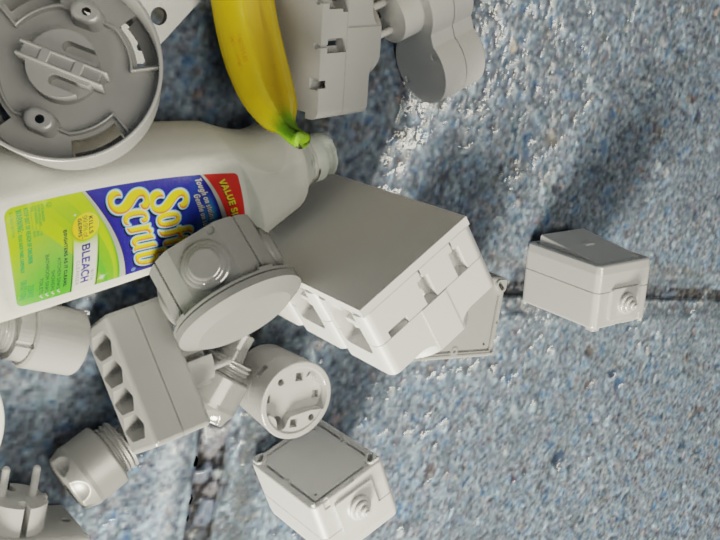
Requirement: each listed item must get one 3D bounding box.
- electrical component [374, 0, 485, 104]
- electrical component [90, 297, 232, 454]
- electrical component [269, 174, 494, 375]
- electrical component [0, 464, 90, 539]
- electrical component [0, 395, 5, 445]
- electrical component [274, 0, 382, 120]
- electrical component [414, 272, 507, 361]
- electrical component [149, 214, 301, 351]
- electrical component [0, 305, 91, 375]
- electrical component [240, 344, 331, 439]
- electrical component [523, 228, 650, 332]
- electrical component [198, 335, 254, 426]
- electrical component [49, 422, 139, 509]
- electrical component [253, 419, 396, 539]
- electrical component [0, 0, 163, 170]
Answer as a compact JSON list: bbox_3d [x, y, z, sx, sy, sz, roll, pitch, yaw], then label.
[{"bbox_3d":[0.032,-0.175,0.714,0.074,0.052,0.138,-31,122,-26],"label":"electrical component"},{"bbox_3d":[-0.115,0.059,0.663,0.076,0.047,0.083,-20,86,-32],"label":"electrical component"},{"bbox_3d":[0.000,0.000,0.685,0.089,0.150,0.061,-41,125,-19],"label":"electrical component"},{"bbox_3d":[-0.209,0.152,0.645,0.083,0.047,0.075,5,102,-38],"label":"electrical component"},{"bbox_3d":[-0.247,0.083,0.583,0.108,0.060,0.108,-13,113,-33],"label":"electrical component"},{"bbox_3d":[-0.024,-0.145,0.675,0.056,0.050,0.089,-18,118,-47],"label":"electrical component"},{"bbox_3d":[0.060,0.028,0.799,0.096,0.061,0.061,0,105,-37],"label":"electrical component"},{"bbox_3d":[-0.079,0.009,0.631,0.080,0.051,0.080,-29,165,-9],"label":"electrical component"},{"bbox_3d":[-0.194,0.037,0.622,0.078,0.040,0.040,16,95,-40],"label":"electrical component"},{"bbox_3d":[-0.056,0.081,0.738,0.055,0.047,0.055,-13,113,-33],"label":"electrical component"},{"bbox_3d":[0.186,0.007,0.864,0.062,0.096,0.061,-9,111,-35],"label":"electrical component"},{"bbox_3d":[-0.092,0.068,0.708,0.043,0.043,0.062,34,83,-39],"label":"electrical component"},{"bbox_3d":[-0.159,0.116,0.674,0.062,0.043,0.043,-38,125,-22],"label":"electrical component"},{"bbox_3d":[-0.020,0.158,0.759,0.062,0.096,0.061,-32,123,-25],"label":"electrical component"},{"bbox_3d":[-0.147,-0.099,0.531,0.099,0.064,0.099,1,83,-6],"label":"electrical component"}]
